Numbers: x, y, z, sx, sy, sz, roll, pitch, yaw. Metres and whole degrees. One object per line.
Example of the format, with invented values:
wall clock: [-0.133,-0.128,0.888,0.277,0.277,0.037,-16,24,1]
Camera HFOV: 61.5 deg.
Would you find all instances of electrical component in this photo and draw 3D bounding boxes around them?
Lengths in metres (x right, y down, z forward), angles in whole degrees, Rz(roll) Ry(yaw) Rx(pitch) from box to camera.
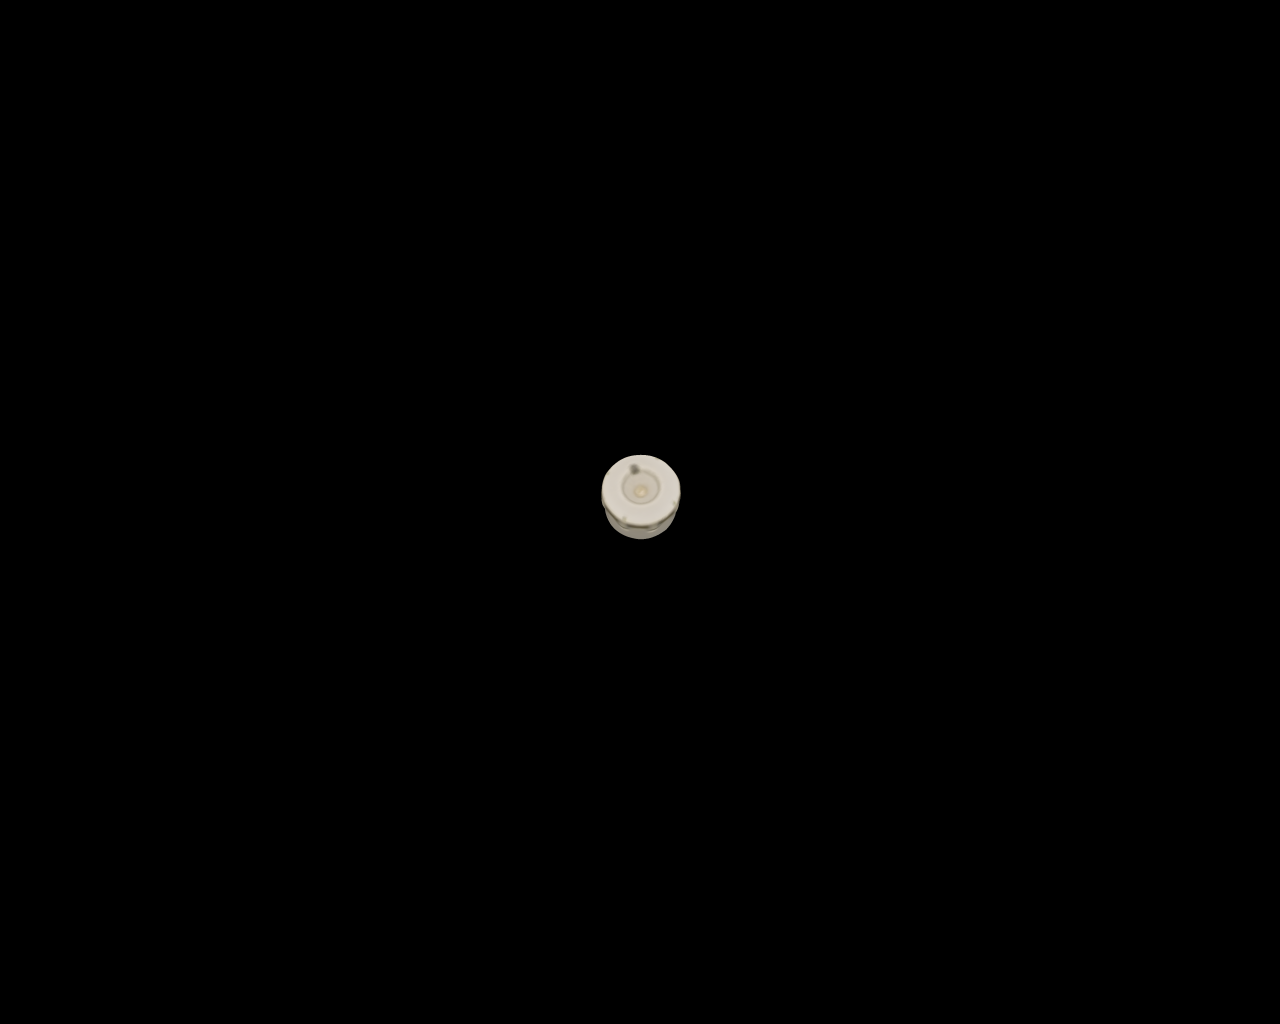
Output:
electrical component: [0.001,-0.003,0.650,0.048,0.048,0.062,0,-24,0]
